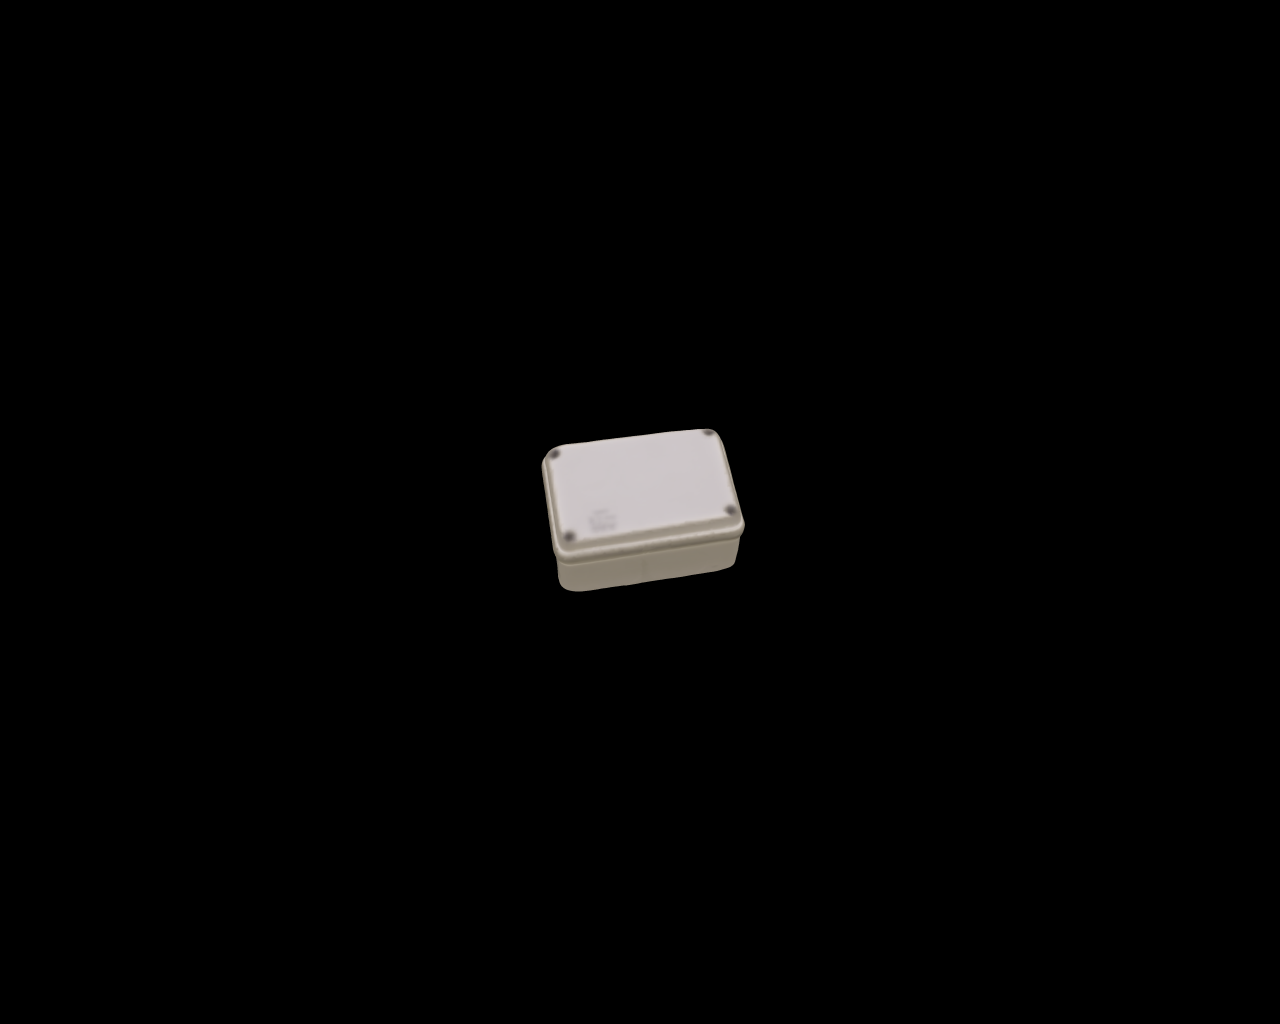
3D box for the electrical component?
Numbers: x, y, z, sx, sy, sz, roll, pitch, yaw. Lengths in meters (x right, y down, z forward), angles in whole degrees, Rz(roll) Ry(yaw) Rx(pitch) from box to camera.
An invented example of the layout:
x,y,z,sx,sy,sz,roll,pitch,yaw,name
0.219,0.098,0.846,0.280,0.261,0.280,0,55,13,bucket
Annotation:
x,y,z,sx,sy,sz,roll,pitch,yaw,name
0.001,-0.003,0.650,0.113,0.078,0.057,-8,-33,-5,electrical component
